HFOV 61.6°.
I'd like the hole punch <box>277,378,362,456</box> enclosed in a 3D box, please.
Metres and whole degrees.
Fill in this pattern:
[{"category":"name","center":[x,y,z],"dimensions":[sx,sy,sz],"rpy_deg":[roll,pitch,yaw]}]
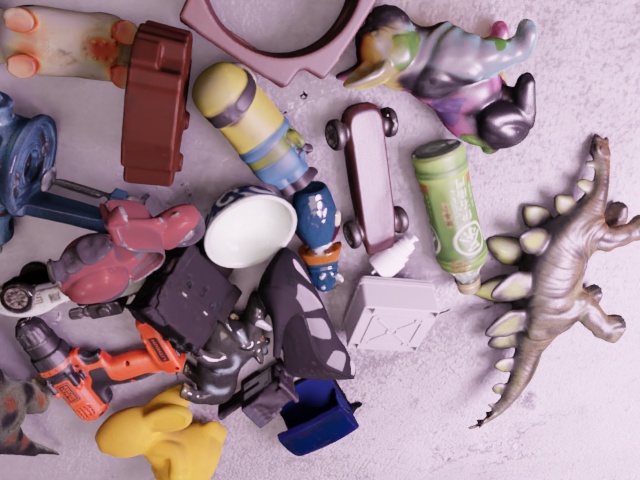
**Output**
[{"category":"hole punch","center":[-0.004,0.281,0.829],"dimensions":[0.142,0.092,0.115],"rpy_deg":[-29,117,0]}]

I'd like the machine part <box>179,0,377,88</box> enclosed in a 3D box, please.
[{"category":"machine part","center":[-0.044,-0.287,0.582],"dimensions":[0.201,0.087,0.201],"rpy_deg":[30,105,-17]}]

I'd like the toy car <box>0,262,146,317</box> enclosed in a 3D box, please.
[{"category":"toy car","center":[-0.317,0.053,0.693],"dimensions":[0.202,0.074,0.056],"rpy_deg":[-13,113,-2]}]

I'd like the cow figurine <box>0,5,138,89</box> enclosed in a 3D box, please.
[{"category":"cow figurine","center":[-0.299,-0.214,0.570],"dimensions":[0.195,0.127,0.085],"rpy_deg":[-2,115,-23]}]

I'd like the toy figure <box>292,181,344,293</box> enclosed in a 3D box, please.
[{"category":"toy figure","center":[0.000,-0.002,0.723],"dimensions":[0.064,0.058,0.154],"rpy_deg":[13,125,34]}]

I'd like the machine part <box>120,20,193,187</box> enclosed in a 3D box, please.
[{"category":"machine part","center":[-0.172,-0.144,0.580],"dimensions":[0.056,0.179,0.179],"rpy_deg":[8,112,-12]}]

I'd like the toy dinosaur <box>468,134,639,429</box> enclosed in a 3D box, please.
[{"category":"toy dinosaur","center":[0.333,0.080,0.786],"dimensions":[0.199,0.105,0.470],"rpy_deg":[8,102,-3]}]

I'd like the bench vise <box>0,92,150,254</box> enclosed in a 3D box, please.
[{"category":"bench vise","center":[-0.330,-0.051,0.626],"dimensions":[0.241,0.129,0.223],"rpy_deg":[16,113,-10]}]

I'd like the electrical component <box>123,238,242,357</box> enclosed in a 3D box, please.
[{"category":"electrical component","center":[-0.167,0.065,0.691],"dimensions":[0.114,0.058,0.134],"rpy_deg":[52,54,-39]}]

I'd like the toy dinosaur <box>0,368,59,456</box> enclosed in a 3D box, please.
[{"category":"toy dinosaur","center":[-0.446,0.181,0.666],"dimensions":[0.131,0.192,0.404],"rpy_deg":[-24,113,5]}]

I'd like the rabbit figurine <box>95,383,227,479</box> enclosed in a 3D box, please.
[{"category":"rabbit figurine","center":[-0.234,0.295,0.783],"dimensions":[0.173,0.122,0.162],"rpy_deg":[30,102,-18]}]

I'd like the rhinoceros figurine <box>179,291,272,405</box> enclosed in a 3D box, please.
[{"category":"rhinoceros figurine","center":[-0.130,0.157,0.764],"dimensions":[0.112,0.073,0.190],"rpy_deg":[22,108,-15]}]

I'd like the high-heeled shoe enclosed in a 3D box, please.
[{"category":"high-heeled shoe","center":[-0.010,0.114,0.757],"dimensions":[0.086,0.145,0.248],"rpy_deg":[-7,155,25]}]

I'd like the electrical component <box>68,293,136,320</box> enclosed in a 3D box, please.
[{"category":"electrical component","center":[-0.281,0.081,0.715],"dimensions":[0.094,0.063,0.021],"rpy_deg":[-10,114,-5]}]

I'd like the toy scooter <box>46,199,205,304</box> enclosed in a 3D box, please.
[{"category":"toy scooter","center":[-0.222,0.008,0.581],"dimensions":[0.184,0.135,0.075],"rpy_deg":[-30,78,3]}]

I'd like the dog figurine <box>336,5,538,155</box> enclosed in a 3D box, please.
[{"category":"dog figurine","center":[0.133,-0.185,0.642],"dimensions":[0.219,0.108,0.191],"rpy_deg":[-9,117,1]}]

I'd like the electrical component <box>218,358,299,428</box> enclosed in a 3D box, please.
[{"category":"electrical component","center":[-0.093,0.237,0.803],"dimensions":[0.119,0.075,0.047],"rpy_deg":[-39,112,5]}]

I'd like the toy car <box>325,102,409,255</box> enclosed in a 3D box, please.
[{"category":"toy car","center":[0.063,-0.078,0.703],"dimensions":[0.089,0.053,0.201],"rpy_deg":[-21,116,-20]}]

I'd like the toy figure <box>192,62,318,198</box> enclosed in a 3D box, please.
[{"category":"toy figure","center":[-0.074,-0.131,0.641],"dimensions":[0.082,0.089,0.180],"rpy_deg":[-38,111,0]}]
